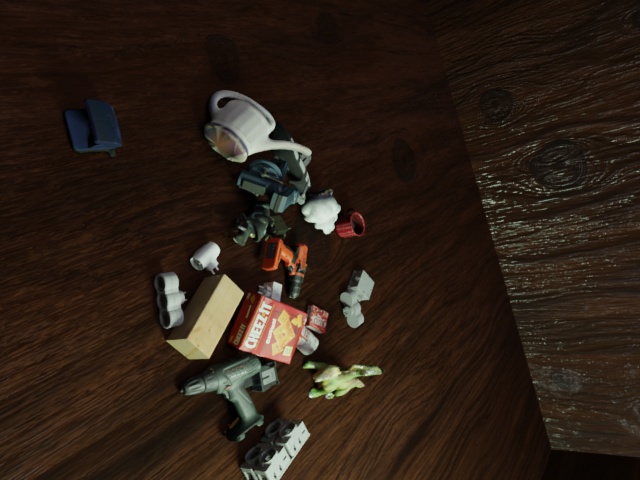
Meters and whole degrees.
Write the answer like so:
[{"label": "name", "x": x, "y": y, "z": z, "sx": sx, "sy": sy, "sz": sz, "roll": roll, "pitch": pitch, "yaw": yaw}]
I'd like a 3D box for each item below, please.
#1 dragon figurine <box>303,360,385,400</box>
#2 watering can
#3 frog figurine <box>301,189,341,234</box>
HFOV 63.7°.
[{"label": "dragon figurine", "x": 0.101, "y": 0.449, "z": 1.678, "sx": 0.407, "sy": 0.240, "sz": 0.124, "roll": 18, "pitch": 62, "yaw": -46}, {"label": "watering can", "x": -0.203, "y": -0.319, "z": 1.564, "sx": 0.347, "sy": 0.102, "sz": 0.229, "roll": 36, "pitch": 54, "yaw": -4}, {"label": "frog figurine", "x": 0.006, "y": -0.091, "z": 1.815, "sx": 0.138, "sy": 0.123, "sz": 0.158, "roll": -16, "pitch": 104, "yaw": -20}]
